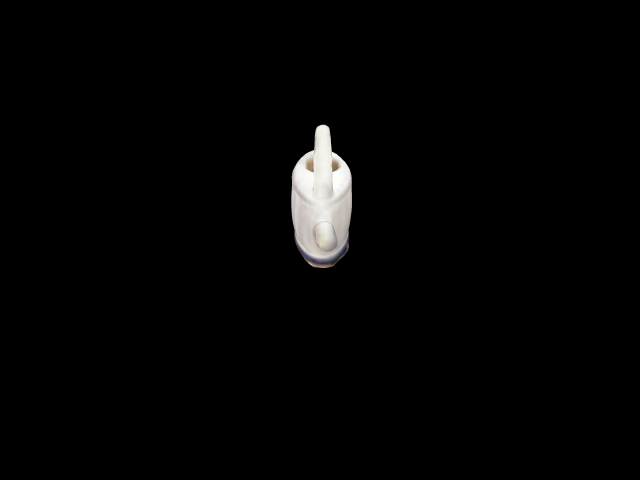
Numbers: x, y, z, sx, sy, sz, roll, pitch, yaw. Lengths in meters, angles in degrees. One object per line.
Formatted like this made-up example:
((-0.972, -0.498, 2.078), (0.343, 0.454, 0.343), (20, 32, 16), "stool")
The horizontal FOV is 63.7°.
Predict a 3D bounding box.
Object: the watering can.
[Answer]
((0.003, -0.043, 0.850), (0.104, 0.219, 0.356), (0, 41, 0), "watering can")
